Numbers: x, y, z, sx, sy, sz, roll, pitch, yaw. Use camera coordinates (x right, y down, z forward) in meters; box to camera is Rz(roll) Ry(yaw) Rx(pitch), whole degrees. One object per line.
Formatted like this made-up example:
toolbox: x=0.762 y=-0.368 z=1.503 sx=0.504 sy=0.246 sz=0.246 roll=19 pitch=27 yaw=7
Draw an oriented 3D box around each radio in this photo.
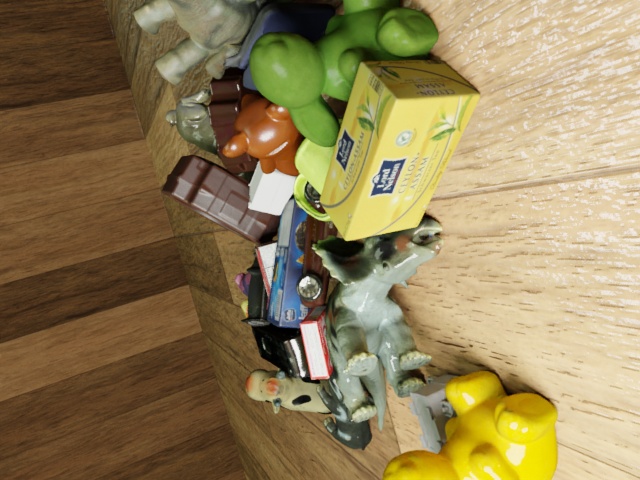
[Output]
radio: x=-0.030 y=0.168 z=0.947 sx=0.230 sy=0.131 sz=0.073 roll=-6 pitch=102 yaw=68

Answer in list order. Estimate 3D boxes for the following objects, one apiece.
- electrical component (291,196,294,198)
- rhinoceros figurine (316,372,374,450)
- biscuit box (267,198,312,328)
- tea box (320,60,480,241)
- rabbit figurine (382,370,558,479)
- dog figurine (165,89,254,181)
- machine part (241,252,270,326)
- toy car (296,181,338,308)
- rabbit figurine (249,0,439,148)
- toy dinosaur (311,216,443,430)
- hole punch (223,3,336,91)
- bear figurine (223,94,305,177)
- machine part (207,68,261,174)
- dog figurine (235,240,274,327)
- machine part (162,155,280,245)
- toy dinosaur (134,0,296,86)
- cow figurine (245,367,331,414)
electrical component: x=-0.065 y=-0.071 z=1.001 sx=0.063 sy=0.021 sz=0.094 roll=68 pitch=159 yaw=13
rhinoceros figurine: x=0.048 y=0.278 z=0.919 sx=0.112 sy=0.073 sz=0.190 roll=41 pitch=143 yaw=55
biscuit box: x=-0.035 y=0.038 z=0.854 sx=0.059 sy=0.063 sz=0.202 roll=178 pitch=100 yaw=-67
tea box: x=0.071 y=-0.085 z=0.529 sx=0.068 sy=0.098 sz=0.169 roll=58 pitch=148 yaw=34
rabbit figurine: x=0.136 y=0.229 z=0.534 sx=0.122 sy=0.173 sz=0.162 roll=26 pitch=126 yaw=57
dog figurine: x=-0.200 y=-0.185 z=1.053 sx=0.121 sy=0.172 sz=0.190 roll=98 pitch=156 yaw=-68
machine part: x=-0.104 y=0.083 z=0.948 sx=0.084 sy=0.039 sz=0.138 roll=3 pitch=83 yaw=50
toy car: x=-0.002 y=-0.002 z=0.782 sx=0.089 sy=0.053 sz=0.202 roll=28 pitch=-112 yaw=-82
rabbit figurine: x=0.004 y=-0.179 z=0.548 sx=0.121 sy=0.170 sz=0.159 roll=64 pitch=156 yaw=22
toy dinosaur: x=0.059 y=0.119 z=0.731 sx=0.404 sy=0.131 sz=0.192 roll=96 pitch=161 yaw=-53
hole punch: x=-0.032 y=-0.221 z=0.671 sx=0.116 sy=0.142 sz=0.092 roll=-34 pitch=78 yaw=56
bear figurine: x=-0.066 y=-0.153 z=0.721 sx=0.132 sy=0.120 sz=0.195 roll=56 pitch=-165 yaw=18
machine part: x=-0.122 y=-0.199 z=0.883 sx=0.179 sy=0.056 sz=0.179 roll=-1 pitch=-90 yaw=-75
dog figurine: x=-0.088 y=0.100 z=1.076 sx=0.219 sy=0.108 sz=0.191 roll=-21 pitch=86 yaw=66
machine part: x=-0.176 y=-0.073 z=0.979 sx=0.087 sy=0.201 sz=0.202 roll=-63 pitch=24 yaw=-7
toy dinosaur: x=-0.124 y=-0.285 z=0.656 sx=0.105 sy=0.199 sz=0.471 roll=59 pitch=-161 yaw=-10
cow figurine: x=-0.046 y=0.282 z=1.002 sx=0.127 sy=0.195 sz=0.085 roll=151 pitch=130 yaw=-62
